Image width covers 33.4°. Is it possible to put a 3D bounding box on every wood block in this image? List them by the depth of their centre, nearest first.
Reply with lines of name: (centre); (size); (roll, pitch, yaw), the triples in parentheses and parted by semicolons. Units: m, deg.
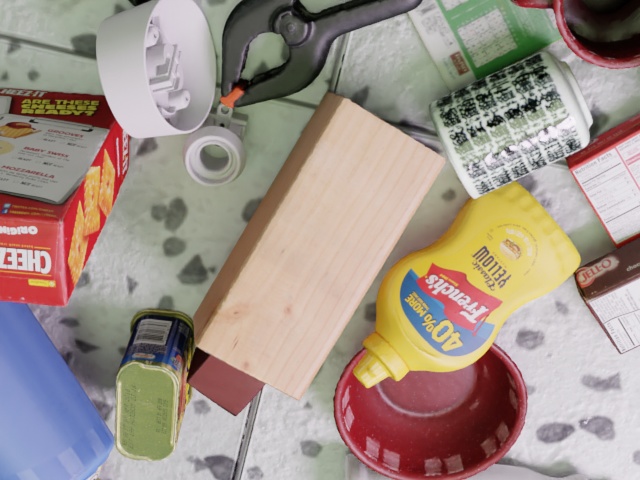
wood block: (-0.005, 0.001, 0.798); (0.090, 0.091, 0.206); (30, 95, -12)

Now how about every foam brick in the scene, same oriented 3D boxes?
foam brick: (-0.071, 0.095, 0.886); (0.053, 0.078, 0.051); (36, 113, -14)

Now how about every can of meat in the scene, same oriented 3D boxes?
can of meat: (-0.139, 0.123, 0.898); (0.057, 0.084, 0.102); (6, 116, -1)

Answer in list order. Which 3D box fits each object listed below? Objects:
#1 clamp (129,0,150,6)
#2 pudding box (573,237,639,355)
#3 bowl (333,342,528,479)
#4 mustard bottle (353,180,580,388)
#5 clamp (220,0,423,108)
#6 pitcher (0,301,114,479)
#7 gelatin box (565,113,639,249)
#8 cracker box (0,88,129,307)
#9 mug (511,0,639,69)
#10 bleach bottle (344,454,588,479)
clamp: (-0.128, -0.266, 0.720); (0.165, 0.036, 0.210); (-28, 103, 41)
pudding box: (0.270, 0.036, 0.852); (0.114, 0.039, 0.090); (-27, 136, 16)
bowl: (0.092, 0.129, 0.909); (0.162, 0.055, 0.162); (1, 116, 1)
mustard bottle: (0.101, 0.044, 0.823); (0.191, 0.058, 0.096); (-41, 92, -7)
clamp: (-0.008, -0.158, 0.780); (0.120, 0.039, 0.172); (33, 118, -2)
pitcher: (-0.280, 0.102, 0.841); (0.144, 0.149, 0.243); (-37, 97, -18)
gelatin box: (0.244, -0.046, 0.833); (0.073, 0.030, 0.089); (-30, 112, 17)
cracker box: (-0.233, -0.039, 0.749); (0.164, 0.213, 0.072); (5, 118, 0)
mug: (0.187, -0.172, 0.726); (0.117, 0.081, 0.093); (-5, 116, 4)
bleach bottle: (0.149, 0.239, 0.958); (0.251, 0.068, 0.102); (-3, 117, 1)
